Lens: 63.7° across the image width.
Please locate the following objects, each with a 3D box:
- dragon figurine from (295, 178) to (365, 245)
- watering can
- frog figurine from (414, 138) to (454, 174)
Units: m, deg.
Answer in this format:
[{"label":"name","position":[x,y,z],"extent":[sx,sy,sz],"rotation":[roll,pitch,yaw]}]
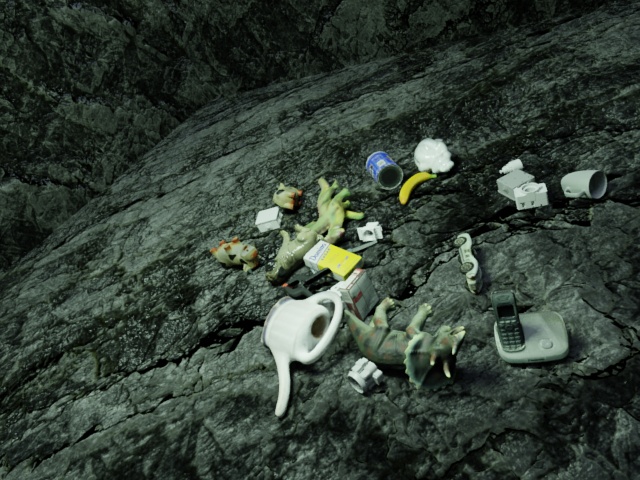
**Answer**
[{"label":"dragon figurine","position":[0.006,-0.094,1.866],"extent":[0.244,0.120,0.416],"rotation":[-37,31,-7]},{"label":"watering can","position":[-0.073,0.272,1.346],"extent":[0.224,0.102,0.353],"rotation":[6,54,46]},{"label":"frog figurine","position":[0.417,-0.297,1.895],"extent":[0.135,0.121,0.163],"rotation":[-46,30,28]}]
